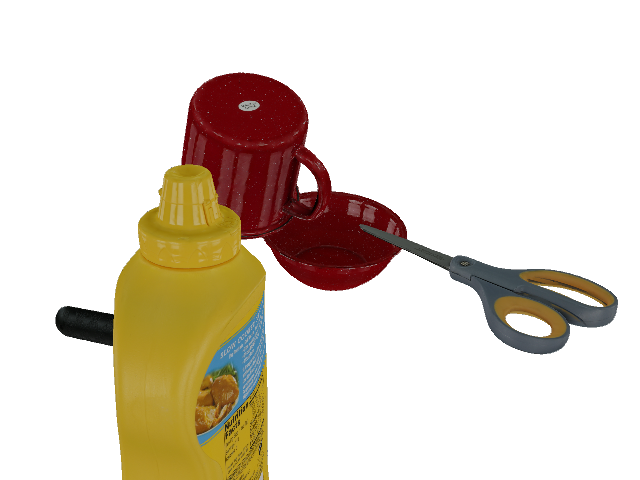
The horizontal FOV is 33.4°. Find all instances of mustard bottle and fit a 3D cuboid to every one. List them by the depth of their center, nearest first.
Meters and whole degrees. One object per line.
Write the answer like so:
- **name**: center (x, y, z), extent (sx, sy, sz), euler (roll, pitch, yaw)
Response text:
- **mustard bottle**: center (-0.053, 0.060, 0.455), extent (0.058, 0.192, 0.096), euler (9, 26, 16)

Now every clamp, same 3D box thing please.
- **clamp**: center (-0.120, 0.073, 0.883), extent (0.172, 0.039, 0.120), euler (23, 38, 28)

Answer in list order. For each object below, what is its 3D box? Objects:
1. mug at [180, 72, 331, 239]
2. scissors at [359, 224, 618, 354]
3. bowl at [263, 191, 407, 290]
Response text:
- **mug**: center (-0.044, -0.055, 0.737), extent (0.117, 0.082, 0.093), euler (31, 48, 16)
- **scissors**: center (0.098, 0.031, 0.731), extent (0.202, 0.016, 0.096), euler (14, 33, 24)
- **bowl**: center (0.012, 0.007, 1.175), extent (0.162, 0.055, 0.162), euler (3, 33, -2)
